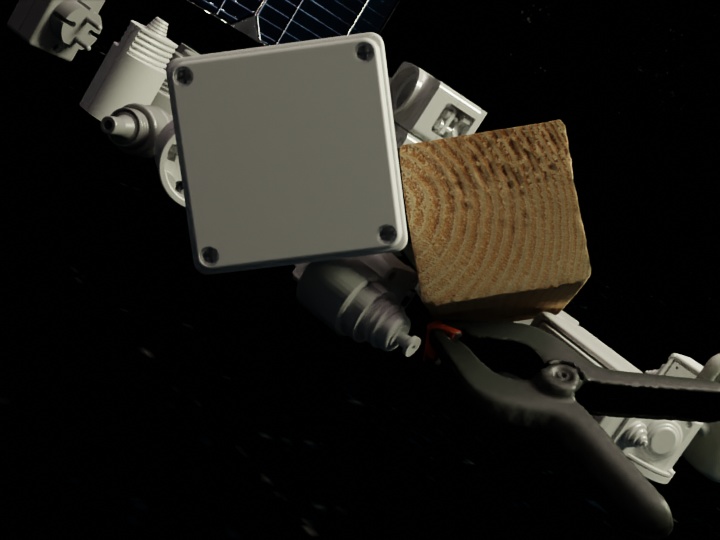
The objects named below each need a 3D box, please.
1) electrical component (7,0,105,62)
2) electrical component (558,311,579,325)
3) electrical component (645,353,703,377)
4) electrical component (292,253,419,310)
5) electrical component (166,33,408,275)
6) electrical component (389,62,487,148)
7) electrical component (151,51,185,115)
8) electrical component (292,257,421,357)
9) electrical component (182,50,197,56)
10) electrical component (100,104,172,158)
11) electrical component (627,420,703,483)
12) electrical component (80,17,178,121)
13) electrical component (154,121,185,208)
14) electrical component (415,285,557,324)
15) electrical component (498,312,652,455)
[{"bbox_3d":[-0.237,-0.204,0.878,0.077,0.065,0.047,38,11,31],"label":"electrical component"},{"bbox_3d":[0.172,0.061,0.906,0.062,0.043,0.043,35,10,12],"label":"electrical component"},{"bbox_3d":[0.294,0.118,0.949,0.096,0.061,0.061,38,12,31],"label":"electrical component"},{"bbox_3d":[0.000,0.000,0.683,0.064,0.042,0.081,42,14,29],"label":"electrical component"},{"bbox_3d":[-0.035,-0.059,0.553,0.109,0.108,0.056,-7,7,3],"label":"electrical component"},{"bbox_3d":[0.031,-0.102,0.954,0.062,0.150,0.089,28,10,-28],"label":"electrical component"},{"bbox_3d":[-0.151,-0.137,0.823,0.048,0.062,0.048,31,10,-6],"label":"electrical component"},{"bbox_3d":[0.000,0.020,0.587,0.078,0.040,0.040,37,11,26],"label":"electrical component"},{"bbox_3d":[-0.145,-0.150,0.908,0.108,0.060,0.108,31,10,-6],"label":"electrical component"},{"bbox_3d":[-0.147,-0.091,0.696,0.035,0.035,0.061,35,13,15],"label":"electrical component"},{"bbox_3d":[0.183,0.101,0.719,0.080,0.051,0.080,31,10,-6],"label":"electrical component"},{"bbox_3d":[-0.161,-0.142,0.766,0.043,0.081,0.043,31,10,-6],"label":"electrical component"},{"bbox_3d":[-0.101,-0.069,0.673,0.055,0.055,0.047,28,7,-24],"label":"electrical component"},{"bbox_3d":[0.094,0.025,0.823,0.100,0.048,0.099,29,10,-16],"label":"electrical component"},{"bbox_3d":[0.137,0.077,0.662,0.061,0.061,0.096,22,14,-47],"label":"electrical component"}]
